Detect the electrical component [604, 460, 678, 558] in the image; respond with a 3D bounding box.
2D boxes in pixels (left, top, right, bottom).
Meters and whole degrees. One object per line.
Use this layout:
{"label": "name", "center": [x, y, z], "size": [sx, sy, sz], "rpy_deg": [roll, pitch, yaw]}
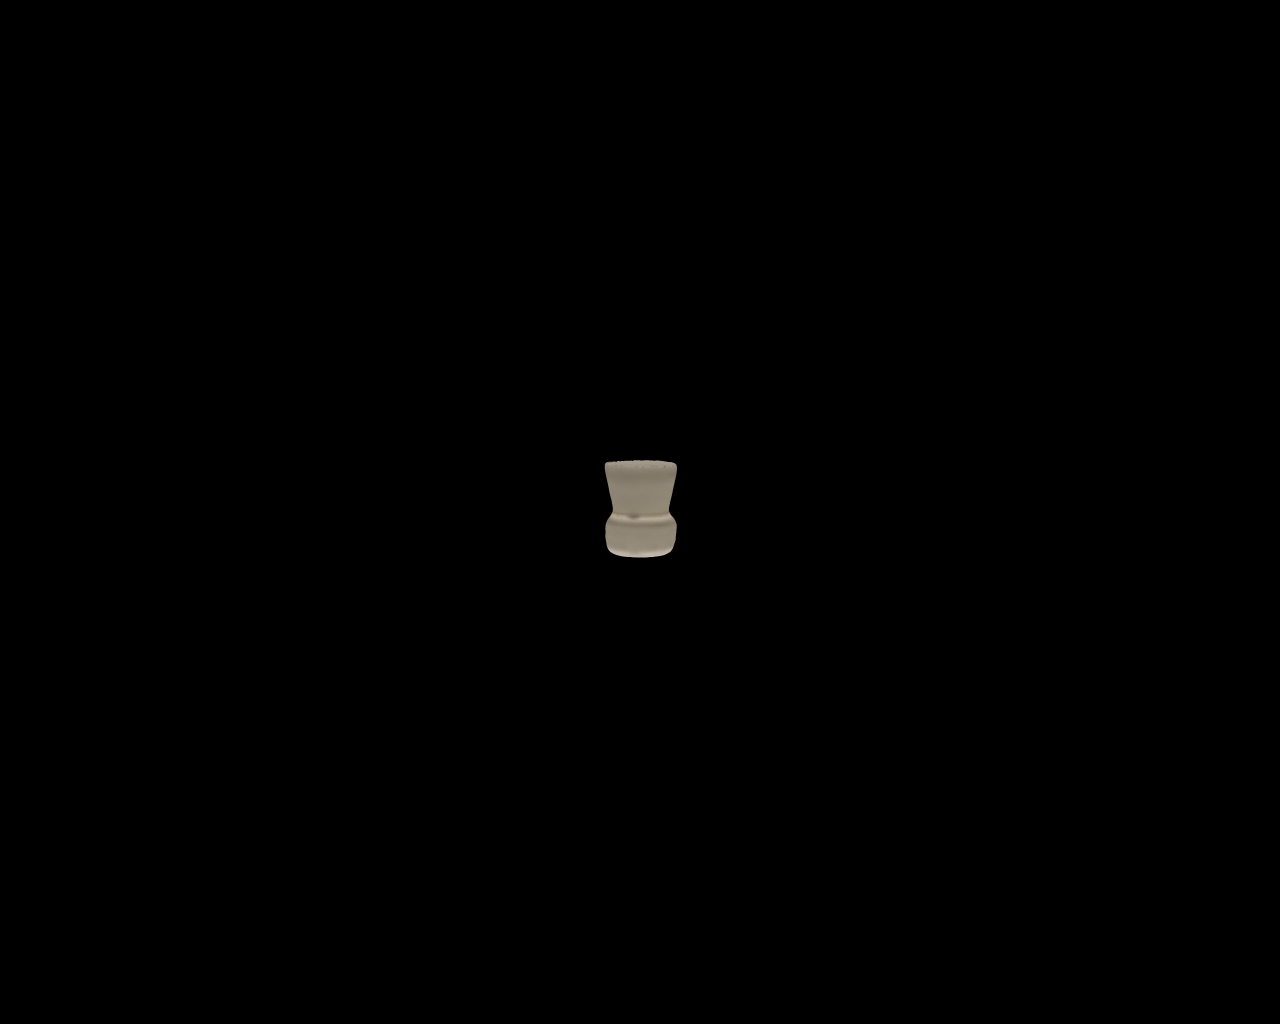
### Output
{"label": "electrical component", "center": [0.001, -0.003, 0.650], "size": [0.045, 0.055, 0.045], "rpy_deg": [0, 7, 0]}
